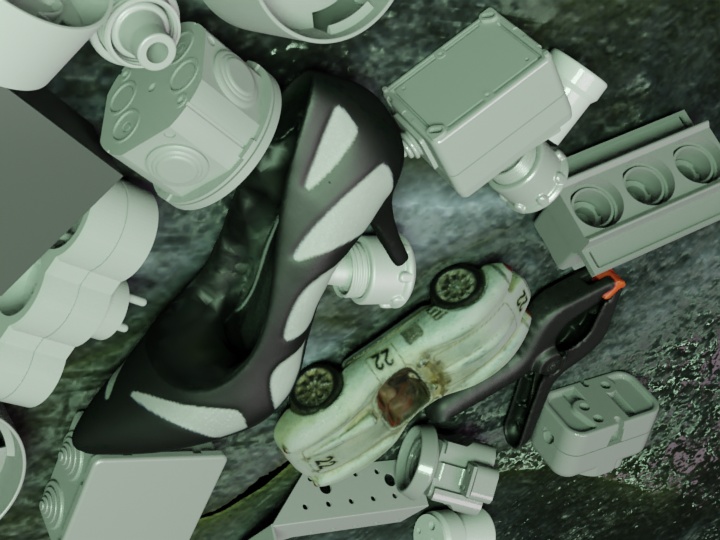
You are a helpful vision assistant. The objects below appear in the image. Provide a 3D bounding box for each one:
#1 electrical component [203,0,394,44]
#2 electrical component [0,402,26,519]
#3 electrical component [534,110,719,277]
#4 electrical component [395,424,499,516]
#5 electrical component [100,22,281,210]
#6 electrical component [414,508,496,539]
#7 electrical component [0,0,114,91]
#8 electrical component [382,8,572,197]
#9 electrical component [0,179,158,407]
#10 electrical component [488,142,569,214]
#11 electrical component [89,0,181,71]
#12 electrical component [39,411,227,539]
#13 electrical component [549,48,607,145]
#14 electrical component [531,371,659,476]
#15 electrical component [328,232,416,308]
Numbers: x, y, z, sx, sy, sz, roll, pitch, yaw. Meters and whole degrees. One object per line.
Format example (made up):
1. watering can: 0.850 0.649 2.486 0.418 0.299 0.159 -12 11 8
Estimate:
1. electrical component: -0.027 -0.156 0.510 0.099 0.064 0.099 -16 121 -30
2. electrical component: -0.237 0.105 0.590 0.099 0.064 0.099 -19 124 -32
3. electrical component: 0.182 -0.048 0.721 0.121 0.078 0.063 -23 164 -16
4. electrical component: 0.062 0.148 0.806 0.057 0.078 0.058 17 87 -14
5. electrical component: -0.081 -0.074 0.515 0.080 0.080 0.051 -46 132 8
6. electrical component: 0.079 0.222 0.899 0.055 0.045 0.045 3 123 -36
7. electrical component: -0.147 -0.120 0.420 0.099 0.099 0.064 24 116 -44
8. electrical component: 0.063 -0.088 0.612 0.096 0.061 0.061 -37 138 -1
9. electrical component: -0.147 0.015 0.564 0.074 0.052 0.138 23 110 -44
10. electrical component: 0.095 -0.067 0.665 0.048 0.048 0.062 -48 131 11
11. electrical component: -0.101 -0.111 0.481 0.043 0.062 0.043 -18 134 -21
12. electrical component: -0.144 0.133 0.670 0.100 0.048 0.099 6 122 -37
13. electrical component: 0.120 -0.104 0.651 0.040 0.040 0.046 22 108 -44
14. electrical component: 0.193 0.130 0.892 0.095 0.053 0.059 -13 132 -25
15. electrical component: 0.000 0.000 0.659 0.062 0.048 0.048 0 126 -26
